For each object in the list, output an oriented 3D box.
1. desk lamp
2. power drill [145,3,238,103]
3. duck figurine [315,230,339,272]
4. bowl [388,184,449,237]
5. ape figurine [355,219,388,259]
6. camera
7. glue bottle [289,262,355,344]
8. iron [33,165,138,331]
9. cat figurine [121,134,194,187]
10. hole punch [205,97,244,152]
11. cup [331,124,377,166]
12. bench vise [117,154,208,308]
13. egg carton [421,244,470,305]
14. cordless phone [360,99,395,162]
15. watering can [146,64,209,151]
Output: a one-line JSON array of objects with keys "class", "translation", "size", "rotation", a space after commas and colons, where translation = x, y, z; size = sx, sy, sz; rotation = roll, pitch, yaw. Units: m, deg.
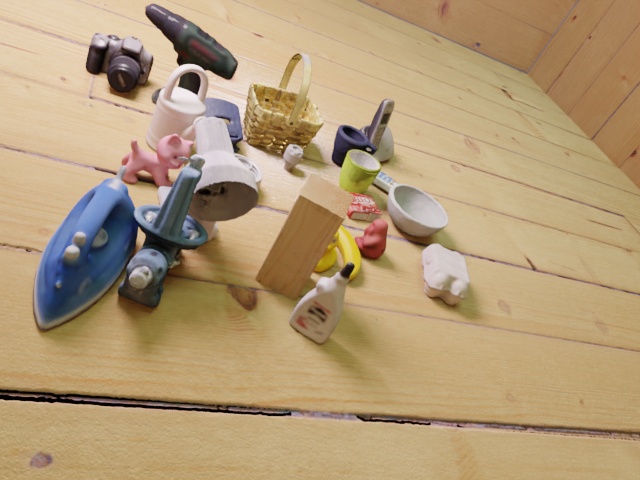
[{"class": "desk lamp", "translation": [-0.203, -0.094, 1.011], "size": [0.118, 0.213, 0.202], "rotation": [4, 42, -33]}, {"class": "power drill", "translation": [-0.316, -0.405, 1.328], "size": [0.230, 0.208, 0.075], "rotation": [21, 35, -13]}, {"class": "duck figurine", "translation": [0.011, 0.004, 1.163], "size": [0.077, 0.086, 0.104], "rotation": [29, 34, -2]}, {"class": "bowl", "translation": [0.231, -0.061, 1.426], "size": [0.168, 0.074, 0.167], "rotation": [20, 35, -15]}, {"class": "ape figurine", "translation": [0.119, -0.009, 1.258], "size": [0.076, 0.092, 0.078], "rotation": [40, 35, 14]}, {"class": "camera", "translation": [-0.462, -0.411, 1.321], "size": [0.143, 0.100, 0.136], "rotation": [16, 37, -21]}, {"class": "glue bottle", "translation": [0.014, 0.098, 0.966], "size": [0.078, 0.173, 0.037], "rotation": [31, 34, 1]}, {"class": "iron", "translation": [-0.343, 0.000, 0.848], "size": [0.119, 0.141, 0.258], "rotation": [22, 35, -13]}, {"class": "cat figurine", "translation": [-0.309, -0.166, 1.108], "size": [0.128, 0.117, 0.067], "rotation": [6, 41, -32]}, {"class": "hole punch", "translation": [-0.230, -0.264, 1.318], "size": [0.109, 0.091, 0.101], "rotation": [1, 44, -37]}, {"class": "cup", "translation": [0.083, -0.239, 1.522], "size": [0.118, 0.095, 0.092], "rotation": [26, 34, -6]}, {"class": "bench vise", "translation": [-0.224, -0.012, 0.883], "size": [0.122, 0.219, 0.207], "rotation": [13, 37, -24]}, {"class": "egg carton", "translation": [0.279, 0.074, 1.294], "size": [0.107, 0.069, 0.150], "rotation": [22, 35, -12]}, {"class": "cordless phone", "translation": [0.179, -0.311, 1.608], "size": [0.094, 0.185, 0.148], "rotation": [43, 36, 19]}, {"class": "watering can", "translation": [-0.284, -0.273, 1.195], "size": [0.172, 0.194, 0.101], "rotation": [38, 35, 11]}]
